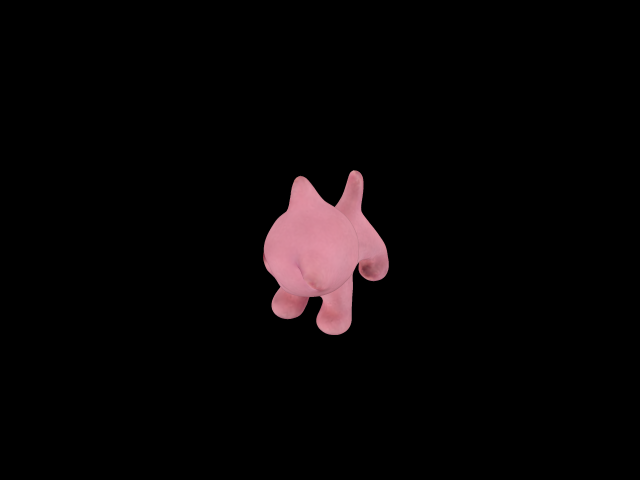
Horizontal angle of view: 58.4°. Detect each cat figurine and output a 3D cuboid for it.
[{"bbox_3d":[0.004,0.001,0.400,0.067,0.118,0.128,18,44,19],"label":"cat figurine"}]
